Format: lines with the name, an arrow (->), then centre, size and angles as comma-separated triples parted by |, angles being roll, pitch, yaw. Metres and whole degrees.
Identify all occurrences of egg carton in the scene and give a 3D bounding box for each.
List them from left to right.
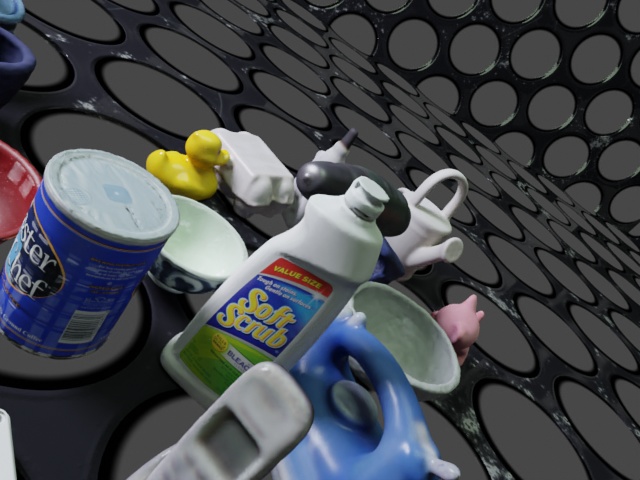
egg carton -> -0.107, -0.098, 0.823 | 0.150, 0.069, 0.107 | 50, 28, 22

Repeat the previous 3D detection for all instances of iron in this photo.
iron -> 0.027, 0.145, 0.525 | 0.119, 0.141, 0.257 | 16, 34, -38

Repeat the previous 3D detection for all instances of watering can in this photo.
watering can -> 0.166, -0.027, 0.914 | 0.101, 0.194, 0.172 | -3, 47, -53

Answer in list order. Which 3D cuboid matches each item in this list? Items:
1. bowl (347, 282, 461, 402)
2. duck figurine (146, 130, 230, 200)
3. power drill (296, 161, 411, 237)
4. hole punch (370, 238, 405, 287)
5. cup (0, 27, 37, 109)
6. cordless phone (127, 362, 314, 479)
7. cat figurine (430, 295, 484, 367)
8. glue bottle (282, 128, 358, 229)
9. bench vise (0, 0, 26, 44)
bowl -> 0.082, 0.133, 0.688 | 0.168, 0.074, 0.167 | 30, 28, -17
duck figurine -> -0.165, -0.105, 0.743 | 0.105, 0.086, 0.077 | 9, 39, -45
power drill -> 0.006, 0.002, 0.650 | 0.075, 0.208, 0.230 | 50, 29, 22
hole punch -> 0.077, 0.012, 0.856 | 0.101, 0.091, 0.108 | 6, 40, -47
cup -> -0.366, -0.171, 0.584 | 0.118, 0.095, 0.091 | 22, 30, -29
cordless phone -> -0.046, 0.173, 0.340 | 0.147, 0.185, 0.094 | 45, 27, 14
cat figurine -> 0.187, 0.123, 0.788 | 0.128, 0.117, 0.067 | -1, 46, -52
glue bottle -> 0.002, -0.094, 0.837 | 0.037, 0.173, 0.078 | 18, 33, -35
bench vise -> -0.410, -0.314, 0.616 | 0.208, 0.219, 0.121 | 16, 34, -37
